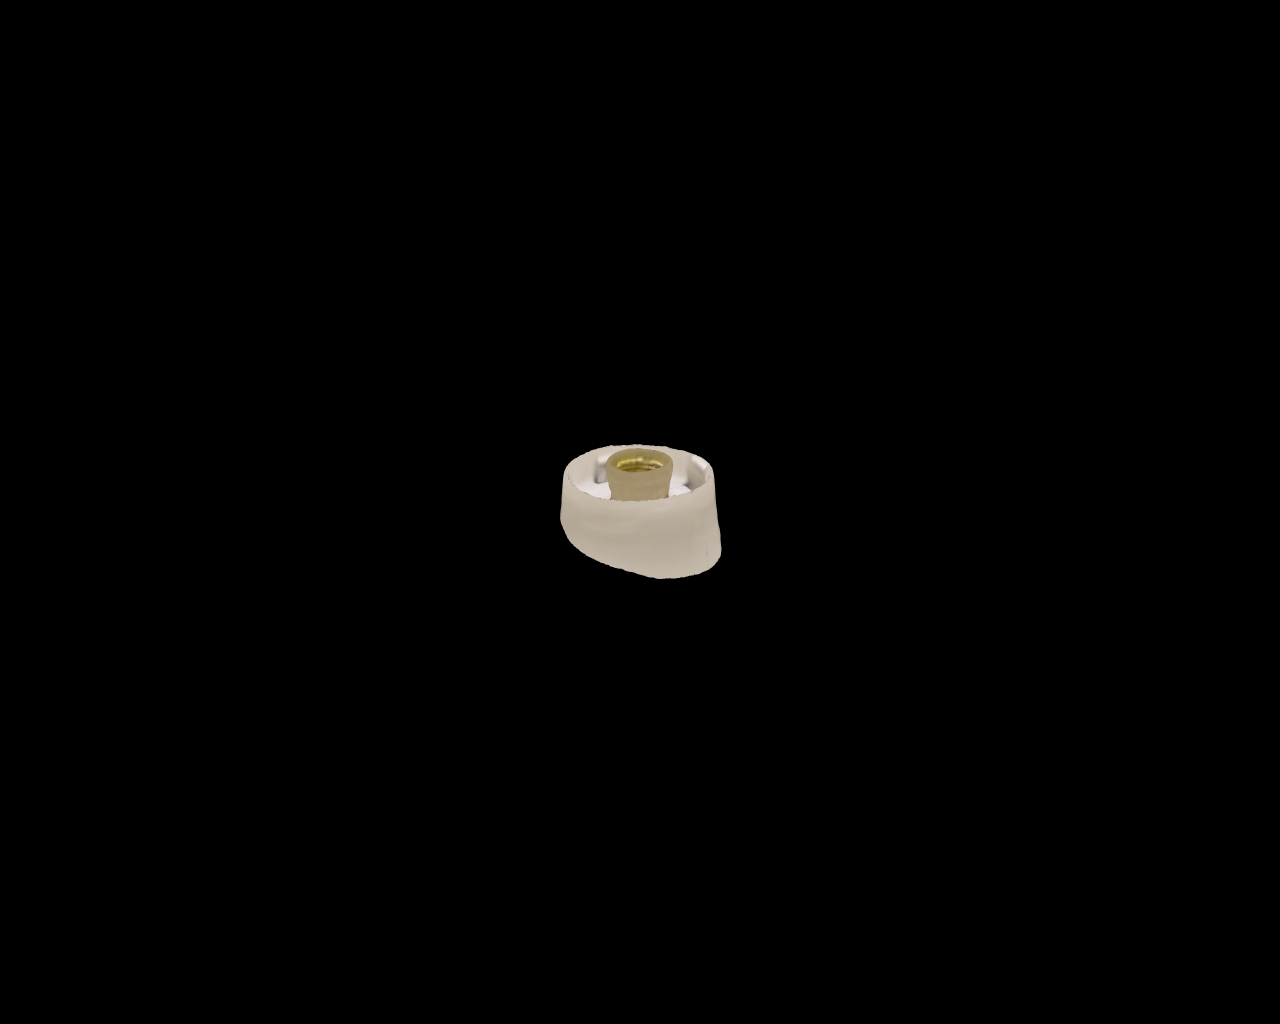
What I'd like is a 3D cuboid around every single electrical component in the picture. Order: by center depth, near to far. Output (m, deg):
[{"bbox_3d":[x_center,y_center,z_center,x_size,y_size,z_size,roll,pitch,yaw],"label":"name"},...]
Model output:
[{"bbox_3d":[0.001,-0.003,0.650,0.099,0.064,0.099,0,24,0],"label":"electrical component"}]
